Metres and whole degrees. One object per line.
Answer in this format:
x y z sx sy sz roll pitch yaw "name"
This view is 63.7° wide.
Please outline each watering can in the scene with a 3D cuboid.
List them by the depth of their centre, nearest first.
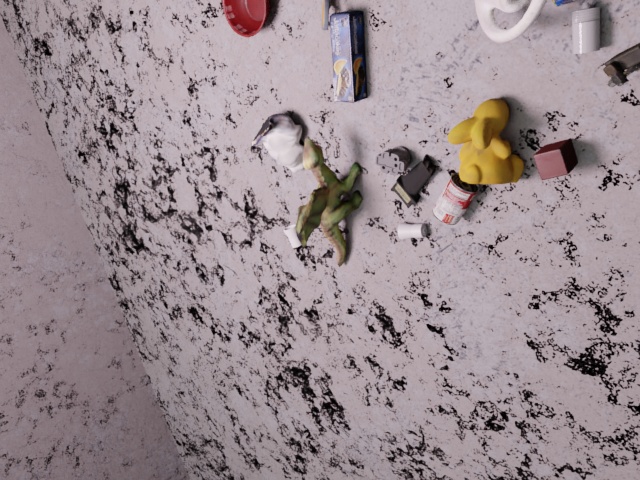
0.321 -0.510 0.845 0.229 0.104 0.339 -125 32 -43 "watering can"

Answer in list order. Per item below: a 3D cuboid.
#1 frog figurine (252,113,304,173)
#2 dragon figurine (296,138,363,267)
-0.093 -0.270 1.430 0.158 0.126 0.135 31 131 -22 "frog figurine"
0.004 -0.067 1.328 0.122 0.246 0.403 12 118 32 "dragon figurine"
